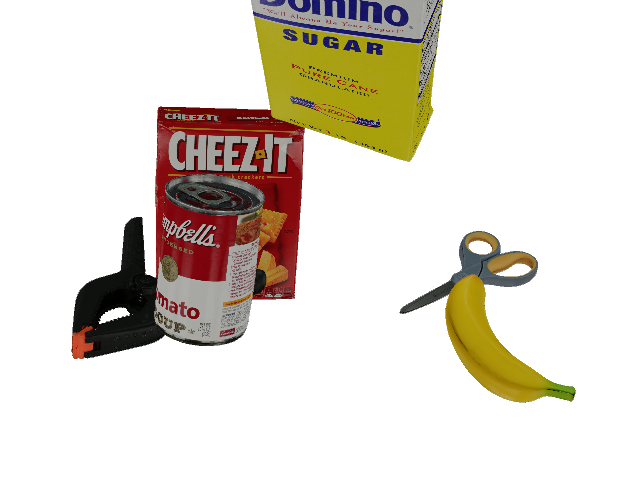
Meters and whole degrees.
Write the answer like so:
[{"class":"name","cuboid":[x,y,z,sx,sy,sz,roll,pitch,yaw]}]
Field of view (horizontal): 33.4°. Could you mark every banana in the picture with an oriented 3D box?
[{"class":"banana","cuboid":[0.149,0.089,0.953,0.069,0.037,0.198,5,28,-22]}]

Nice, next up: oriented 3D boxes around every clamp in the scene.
[{"class":"clamp","cuboid":[-0.174,0.046,1.022,0.165,0.036,0.209,26,36,25]}]

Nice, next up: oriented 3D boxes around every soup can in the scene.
[{"class":"soup can","cuboid":[-0.078,0.013,0.739,0.068,0.102,0.068,7,23,-3]}]

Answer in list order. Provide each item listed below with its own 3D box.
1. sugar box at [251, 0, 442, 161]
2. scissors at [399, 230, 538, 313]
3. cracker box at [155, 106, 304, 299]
[{"class":"sugar box","cuboid":[0.014,-0.108,0.562,0.093,0.048,0.176,18,-17,10]},{"class":"scissors","cuboid":[0.144,0.031,1.142,0.201,0.016,0.096,-9,41,-30]},{"class":"cracker box","cuboid":[-0.105,-0.038,1.212,0.164,0.214,0.072,1,22,-8]}]
